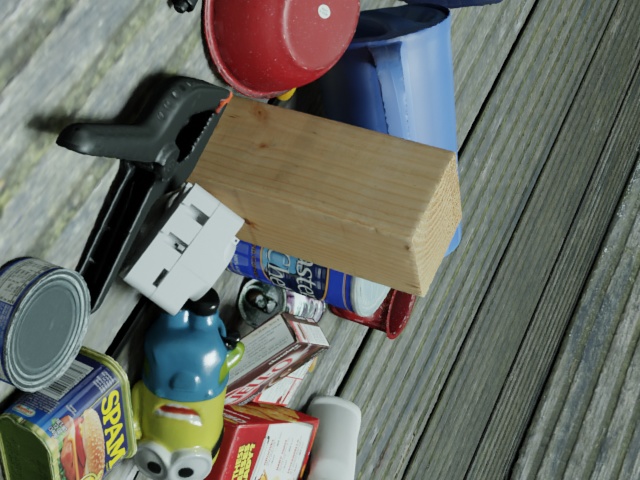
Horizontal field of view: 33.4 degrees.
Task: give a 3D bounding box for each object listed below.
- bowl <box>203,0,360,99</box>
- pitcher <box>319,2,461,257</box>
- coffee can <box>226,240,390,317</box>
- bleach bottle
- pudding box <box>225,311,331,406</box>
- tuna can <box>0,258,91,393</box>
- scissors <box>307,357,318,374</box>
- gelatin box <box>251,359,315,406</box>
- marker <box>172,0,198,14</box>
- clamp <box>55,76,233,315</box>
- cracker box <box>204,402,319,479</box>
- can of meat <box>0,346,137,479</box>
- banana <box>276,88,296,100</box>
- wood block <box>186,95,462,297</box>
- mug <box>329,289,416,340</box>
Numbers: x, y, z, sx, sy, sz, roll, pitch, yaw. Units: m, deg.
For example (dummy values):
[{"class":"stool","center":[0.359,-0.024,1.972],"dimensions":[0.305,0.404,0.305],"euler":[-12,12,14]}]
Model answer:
[{"class":"bowl","center":[-0.017,-0.189,0.867],"dimensions":[0.161,0.055,0.162],"euler":[-25,126,-41]},{"class":"pitcher","center":[0.072,-0.095,1.024],"dimensions":[0.149,0.145,0.243],"euler":[-31,121,-39]},{"class":"coffee can","center":[-0.006,0.001,0.976],"dimensions":[0.102,0.140,0.103],"euler":[-49,148,-46]},{"class":"bleach bottle","center":[0.009,0.261,1.184],"dimensions":[0.251,0.068,0.102],"euler":[-87,-168,-80]},{"class":"pudding box","center":[-0.056,0.114,1.005],"dimensions":[0.113,0.039,0.090],"euler":[-37,162,12]},{"class":"tuna can","center":[-0.193,0.056,0.712],"dimensions":[0.086,0.034,0.086],"euler":[-49,148,-46]},{"class":"scissors","center":[-0.024,0.084,1.166],"dimensions":[0.096,0.016,0.202],"euler":[-53,151,-41]},{"class":"gelatin box","center":[-0.044,0.134,1.117],"dimensions":[0.073,0.030,0.089],"euler":[-60,155,1]},{"class":"marker","center":[-0.079,-0.219,0.801],"dimensions":[0.121,0.020,0.020],"euler":[-64,157,-20]},{"class":"clamp","center":[-0.128,-0.050,0.784],"dimensions":[0.209,0.036,0.165],"euler":[-51,160,-50]},{"class":"cracker box","center":[-0.088,0.248,1.062],"dimensions":[0.213,0.072,0.164],"euler":[20,86,-68]},{"class":"can of meat","center":[-0.183,0.141,0.771],"dimensions":[0.083,0.057,0.102],"euler":[-45,145,-46]},{"class":"banana","center":[-0.009,-0.223,0.943],"dimensions":[0.069,0.037,0.198],"euler":[28,80,-68]},{"class":"wood block","center":[0.003,-0.038,0.881],"dimensions":[0.090,0.206,0.091],"euler":[-61,155,-27]},{"class":"mug","center":[0.058,0.067,1.261],"dimensions":[0.117,0.082,0.093],"euler":[-39,141,-55]}]
